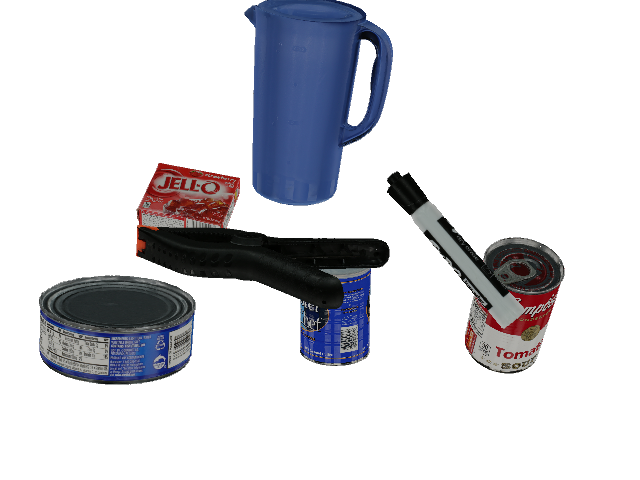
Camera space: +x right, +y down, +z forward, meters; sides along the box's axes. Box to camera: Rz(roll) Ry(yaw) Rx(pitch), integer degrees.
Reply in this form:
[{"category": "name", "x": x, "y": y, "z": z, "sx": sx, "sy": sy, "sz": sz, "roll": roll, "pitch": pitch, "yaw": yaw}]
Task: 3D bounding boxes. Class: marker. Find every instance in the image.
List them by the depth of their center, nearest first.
[{"category": "marker", "x": 0.084, "y": 0.004, "z": 0.681, "sx": 0.020, "sy": 0.121, "sz": 0.020, "roll": -39, "pitch": -7, "yaw": -6}]

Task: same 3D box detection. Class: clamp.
[{"category": "clamp", "x": -0.056, "y": 0.016, "z": 0.866, "sx": 0.210, "sy": 0.036, "sz": 0.164, "roll": 6, "pitch": 12, "yaw": 9}]

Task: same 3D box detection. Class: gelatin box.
[{"category": "gelatin box", "x": -0.134, "y": -0.040, "z": 1.087, "sx": 0.089, "sy": 0.030, "sz": 0.073, "roll": 12, "pitch": 45, "yaw": 5}]

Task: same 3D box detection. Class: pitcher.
[{"category": "pitcher", "x": -0.012, "y": -0.169, "z": 1.303, "sx": 0.144, "sy": 0.243, "sz": 0.149, "roll": -7, "pitch": 27, "yaw": -25}]

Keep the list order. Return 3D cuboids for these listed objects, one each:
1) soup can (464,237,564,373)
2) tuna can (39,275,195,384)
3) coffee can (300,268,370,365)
[{"category": "soup can", "x": 0.166, "y": 0.057, "z": 0.924, "sx": 0.068, "sy": 0.102, "sz": 0.068, "roll": 3, "pitch": 41, "yaw": -3}, {"category": "tuna can", "x": -0.113, "y": 0.049, "z": 0.596, "sx": 0.086, "sy": 0.034, "sz": 0.086, "roll": 5, "pitch": 16, "yaw": -2}, {"category": "coffee can", "x": 0.021, "y": 0.094, "z": 1.525, "sx": 0.103, "sy": 0.140, "sz": 0.103, "roll": 0, "pitch": 20, "yaw": 0}]
